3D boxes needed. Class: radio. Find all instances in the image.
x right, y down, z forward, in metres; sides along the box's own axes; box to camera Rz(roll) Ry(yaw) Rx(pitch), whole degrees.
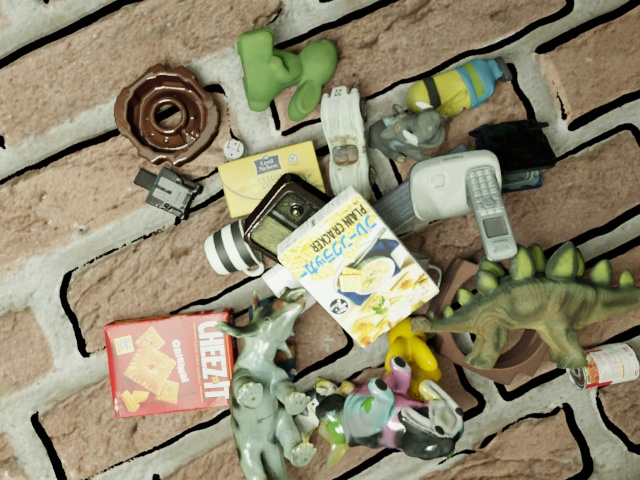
[{"bbox_3d":[-0.002,-0.003,0.902,0.229,0.073,0.131,33,105,-18],"label":"radio"}]

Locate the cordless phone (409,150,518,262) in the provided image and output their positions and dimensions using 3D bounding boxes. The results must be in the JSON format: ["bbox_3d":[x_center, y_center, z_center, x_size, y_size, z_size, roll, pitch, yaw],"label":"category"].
[{"bbox_3d":[0.224,-0.044,0.849,0.147,0.088,0.184,-10,68,-1],"label":"cordless phone"}]

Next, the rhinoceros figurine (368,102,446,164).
[{"bbox_3d":[0.145,-0.181,0.892,0.112,0.190,0.073,30,86,-20],"label":"rhinoceros figurine"}]

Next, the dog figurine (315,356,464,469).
[{"bbox_3d":[0.091,0.292,0.830,0.192,0.108,0.219,38,125,10],"label":"dog figurine"}]

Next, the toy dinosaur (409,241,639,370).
[{"bbox_3d":[0.370,0.102,0.853,0.472,0.105,0.198,-3,87,-6],"label":"toy dinosaur"}]

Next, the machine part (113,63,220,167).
[{"bbox_3d":[-0.264,-0.215,0.946,0.179,0.056,0.179,0,90,-2],"label":"machine part"}]

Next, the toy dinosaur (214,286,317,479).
[{"bbox_3d":[-0.095,0.270,0.868,0.131,0.192,0.404,-4,111,-20],"label":"toy dinosaur"}]

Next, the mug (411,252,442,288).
[{"bbox_3d":[0.155,0.077,0.947,0.110,0.081,0.107,8,101,-4],"label":"mug"}]

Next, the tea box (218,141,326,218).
[{"bbox_3d":[-0.083,-0.104,0.943,0.170,0.068,0.098,-16,91,0],"label":"tea box"}]

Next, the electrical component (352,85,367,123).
[{"bbox_3d":[0.052,-0.231,0.968,0.063,0.021,0.094,-3,91,-1],"label":"electrical component"}]

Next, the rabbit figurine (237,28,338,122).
[{"bbox_3d":[-0.046,-0.288,0.921,0.170,0.121,0.159,-12,95,-10],"label":"rabbit figurine"}]

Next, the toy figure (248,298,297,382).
[{"bbox_3d":[-0.078,0.181,0.948,0.058,0.064,0.154,-24,95,-36],"label":"toy figure"}]

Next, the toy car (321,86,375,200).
[{"bbox_3d":[0.048,-0.162,0.927,0.074,0.056,0.201,-2,104,28],"label":"toy car"}]

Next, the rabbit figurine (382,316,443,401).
[{"bbox_3d":[0.147,0.213,0.921,0.122,0.162,0.173,-4,72,11],"label":"rabbit figurine"}]

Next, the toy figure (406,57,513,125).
[{"bbox_3d":[0.240,-0.264,0.944,0.180,0.082,0.089,-29,72,6],"label":"toy figure"}]

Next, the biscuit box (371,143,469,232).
[{"bbox_3d":[0.184,-0.090,0.952,0.203,0.059,0.063,-34,90,0],"label":"biscuit box"}]

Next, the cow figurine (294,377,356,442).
[{"bbox_3d":[-0.016,0.298,0.947,0.098,0.068,0.167,41,90,3],"label":"cow figurine"}]

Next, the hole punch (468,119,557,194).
[{"bbox_3d":[0.340,-0.145,0.952,0.142,0.092,0.116,-9,61,1],"label":"hole punch"}]

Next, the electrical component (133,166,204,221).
[{"bbox_3d":[-0.274,-0.091,0.950,0.119,0.048,0.075,30,89,-3],"label":"electrical component"}]

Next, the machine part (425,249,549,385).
[{"bbox_3d":[0.300,0.133,0.943,0.201,0.087,0.201,25,89,0],"label":"machine part"}]
